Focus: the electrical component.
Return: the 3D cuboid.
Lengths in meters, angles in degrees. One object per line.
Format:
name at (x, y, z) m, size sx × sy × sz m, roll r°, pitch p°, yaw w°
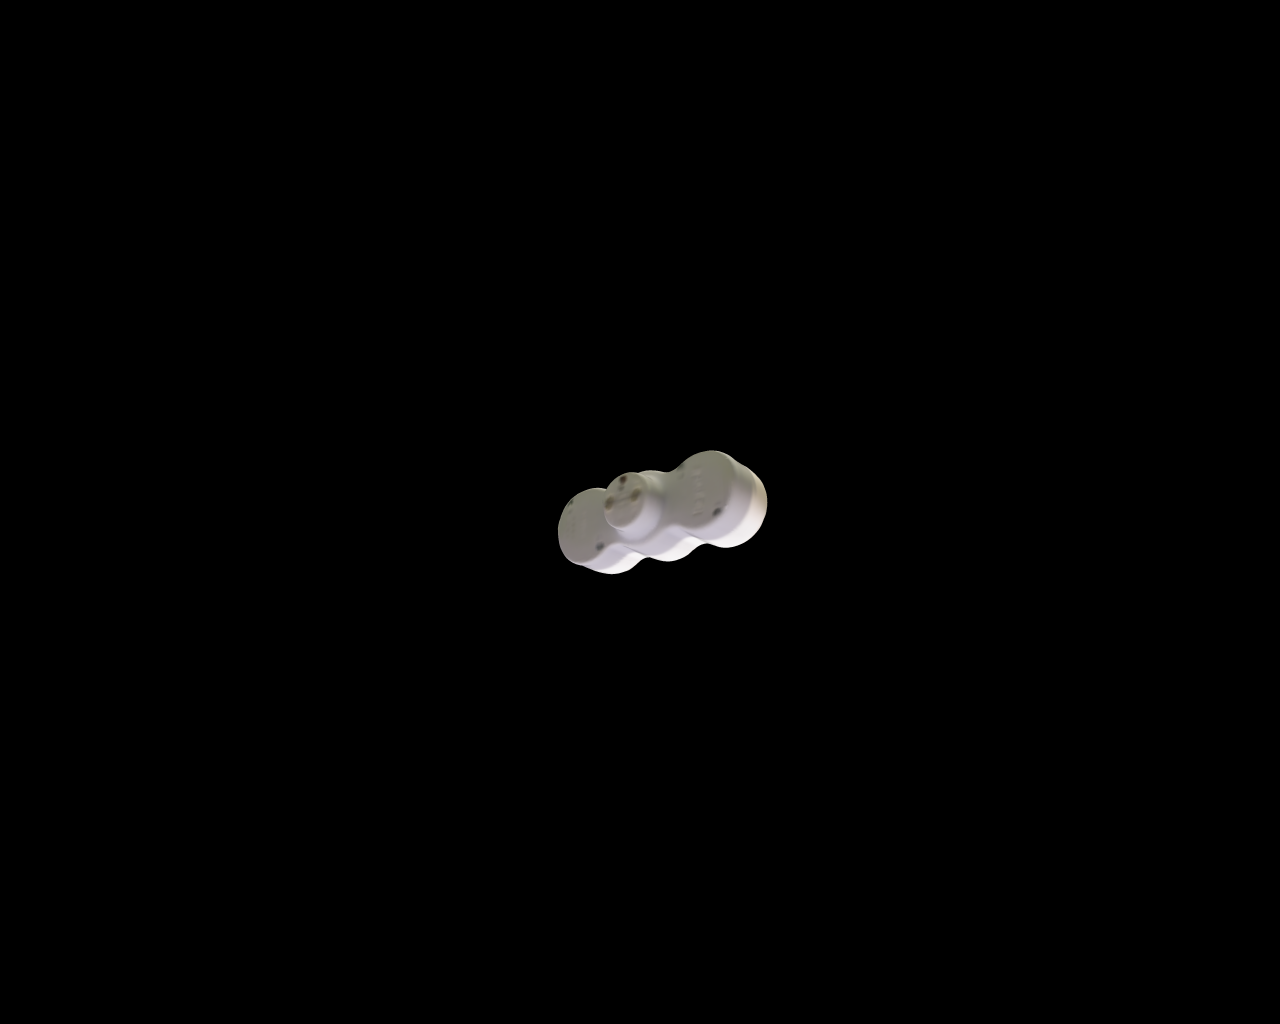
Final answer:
electrical component at (0.001, -0.003, 0.650) m, size 0.138 × 0.052 × 0.073 m, roll -16°, pitch -27°, yaw 34°
